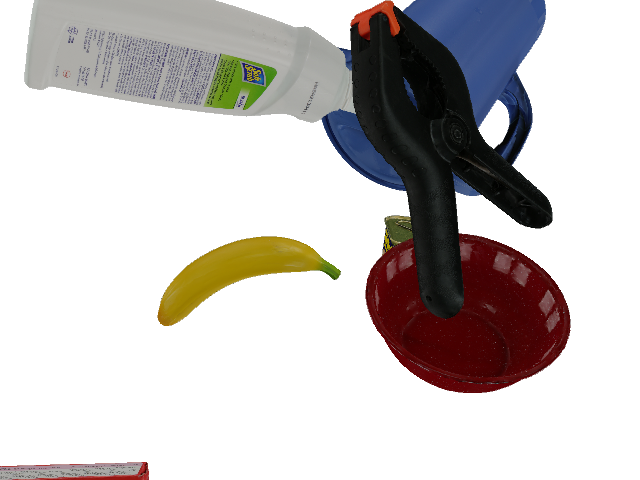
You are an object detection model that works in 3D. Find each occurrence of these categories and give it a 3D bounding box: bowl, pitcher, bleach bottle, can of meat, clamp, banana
[{"bbox_3d":[0.112,0.067,0.847,0.162,0.055,0.162,4,42,-4],"label":"bowl"},{"bbox_3d":[0.121,-0.156,0.975,0.145,0.149,0.242,9,42,34],"label":"pitcher"},{"bbox_3d":[-0.086,-0.132,0.793,0.250,0.068,0.103,13,-34,-12],"label":"bleach bottle"},{"bbox_3d":[0.094,0.028,1.147,0.057,0.084,0.102,6,18,-4],"label":"can of meat"},{"bbox_3d":[0.061,-0.045,0.590,0.039,0.171,0.120,-22,21,44],"label":"clamp"},{"bbox_3d":[-0.083,0.035,1.035,0.198,0.069,0.037,-15,21,19],"label":"banana"}]

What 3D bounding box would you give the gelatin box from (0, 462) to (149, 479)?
[{"bbox_3d":[-0.134,0.157,0.561,0.089,0.073,0.030,-1,4,-2],"label":"gelatin box"}]
